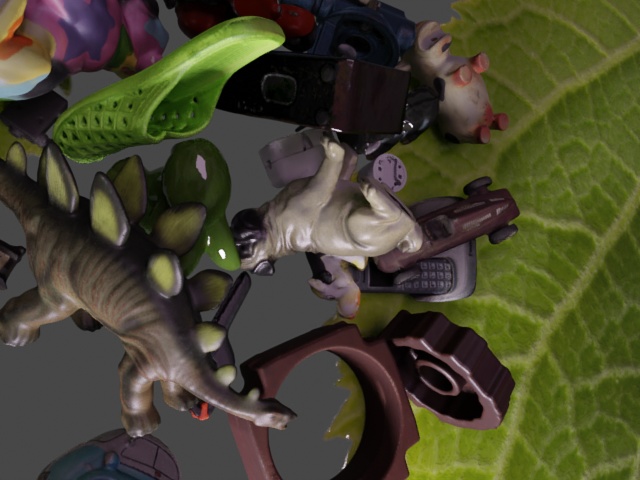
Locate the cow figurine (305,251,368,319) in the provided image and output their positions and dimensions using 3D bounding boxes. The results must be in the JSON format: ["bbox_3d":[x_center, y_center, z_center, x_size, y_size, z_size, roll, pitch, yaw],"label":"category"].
[{"bbox_3d":[0.013,0.015,0.683,0.098,0.068,0.167,3,74,4],"label":"cow figurine"}]

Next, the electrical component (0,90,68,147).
[{"bbox_3d":[-0.309,-0.137,0.579,0.094,0.021,0.063,38,66,-16],"label":"electrical component"}]

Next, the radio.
[{"bbox_3d":[-0.029,-0.167,0.595,0.131,0.230,0.073,-17,118,-55],"label":"radio"}]

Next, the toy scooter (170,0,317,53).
[{"bbox_3d":[-0.100,-0.267,0.612,0.184,0.135,0.075,12,87,17],"label":"toy scooter"}]

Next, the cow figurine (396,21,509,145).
[{"bbox_3d":[0.190,-0.236,0.809,0.085,0.127,0.194,-41,114,-26],"label":"cow figurine"}]

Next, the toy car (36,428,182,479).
[{"bbox_3d":[-0.191,0.240,0.524,0.161,0.109,0.103,38,48,-25],"label":"toy car"}]

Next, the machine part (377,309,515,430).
[{"bbox_3d":[0.154,0.162,0.676,0.179,0.179,0.056,50,61,-10],"label":"machine part"}]

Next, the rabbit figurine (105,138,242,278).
[{"bbox_3d":[-0.145,-0.037,0.558,0.121,0.170,0.159,-12,85,-28],"label":"rabbit figurine"}]

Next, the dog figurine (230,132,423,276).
[{"bbox_3d":[-0.001,-0.003,0.618,0.172,0.190,0.121,50,14,23],"label":"dog figurine"}]

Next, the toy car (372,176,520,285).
[{"bbox_3d":[0.161,-0.015,0.693,0.202,0.053,0.089,-22,74,-1],"label":"toy car"}]

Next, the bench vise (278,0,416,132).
[{"bbox_3d":[0.014,-0.268,0.717,0.223,0.129,0.240,24,66,-18],"label":"bench vise"}]

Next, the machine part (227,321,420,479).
[{"bbox_3d":[0.004,0.213,0.636,0.201,0.087,0.201,-20,91,-28],"label":"machine part"}]

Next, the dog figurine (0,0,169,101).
[{"bbox_3d":[-0.238,-0.188,0.528,0.219,0.109,0.191,35,70,-62],"label":"dog figurine"}]

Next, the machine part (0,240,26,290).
[{"bbox_3d":[-0.352,0.047,0.509,0.084,0.039,0.139,37,54,-26],"label":"machine part"}]

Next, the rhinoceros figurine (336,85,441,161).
[{"bbox_3d":[0.094,-0.160,0.740,0.190,0.112,0.073,-27,96,-36],"label":"rhinoceros figurine"}]

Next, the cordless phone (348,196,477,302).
[{"bbox_3d":[0.119,0.012,0.744,0.184,0.088,0.146,2,79,-9],"label":"cordless phone"}]

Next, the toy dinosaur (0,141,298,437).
[{"bbox_3d":[-0.209,0.017,0.500,0.472,0.198,0.105,34,20,8],"label":"toy dinosaur"}]
